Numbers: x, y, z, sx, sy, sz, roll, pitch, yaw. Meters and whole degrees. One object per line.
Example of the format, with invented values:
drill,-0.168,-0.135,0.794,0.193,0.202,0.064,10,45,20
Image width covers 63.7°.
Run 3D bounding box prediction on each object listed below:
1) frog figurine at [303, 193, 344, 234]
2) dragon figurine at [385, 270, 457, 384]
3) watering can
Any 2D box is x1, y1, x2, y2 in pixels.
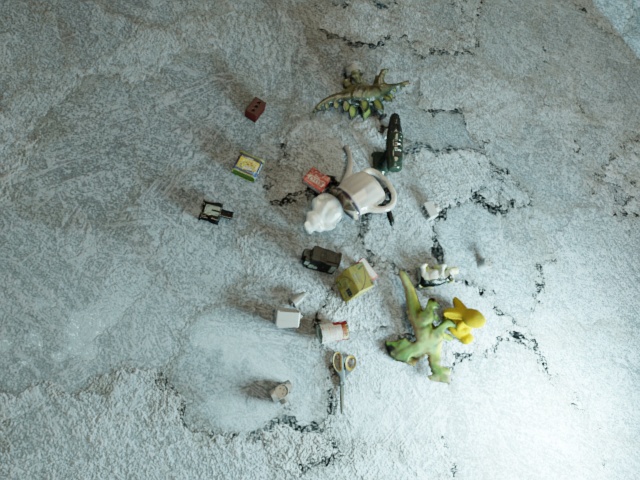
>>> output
frog figurine,0.006,-0.097,1.921,0.161,0.122,0.137,-28,-83,-33
dragon figurine,0.342,0.332,1.847,0.245,0.120,0.413,-38,-99,-15
watering can,0.139,-0.217,2.013,0.226,0.102,0.352,-34,-116,-18
